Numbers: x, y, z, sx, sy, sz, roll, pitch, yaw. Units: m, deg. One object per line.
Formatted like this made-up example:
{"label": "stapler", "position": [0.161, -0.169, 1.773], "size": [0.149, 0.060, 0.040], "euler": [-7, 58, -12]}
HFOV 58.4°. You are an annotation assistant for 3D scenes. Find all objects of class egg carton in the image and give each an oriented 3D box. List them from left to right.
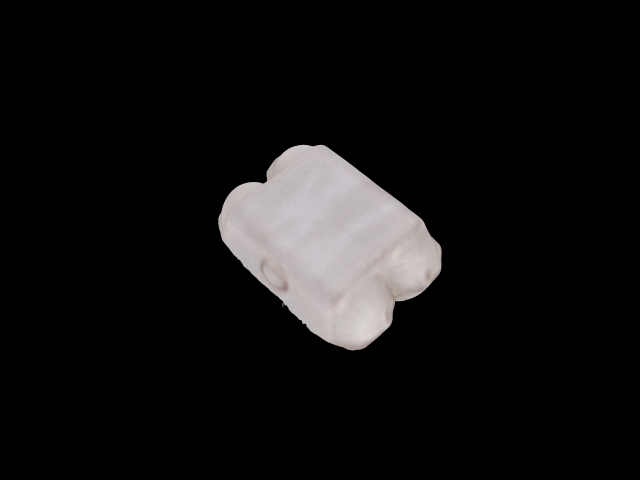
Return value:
{"label": "egg carton", "position": [0.004, 0.001, 0.400], "size": [0.150, 0.069, 0.107], "euler": [40, 66, 22]}
